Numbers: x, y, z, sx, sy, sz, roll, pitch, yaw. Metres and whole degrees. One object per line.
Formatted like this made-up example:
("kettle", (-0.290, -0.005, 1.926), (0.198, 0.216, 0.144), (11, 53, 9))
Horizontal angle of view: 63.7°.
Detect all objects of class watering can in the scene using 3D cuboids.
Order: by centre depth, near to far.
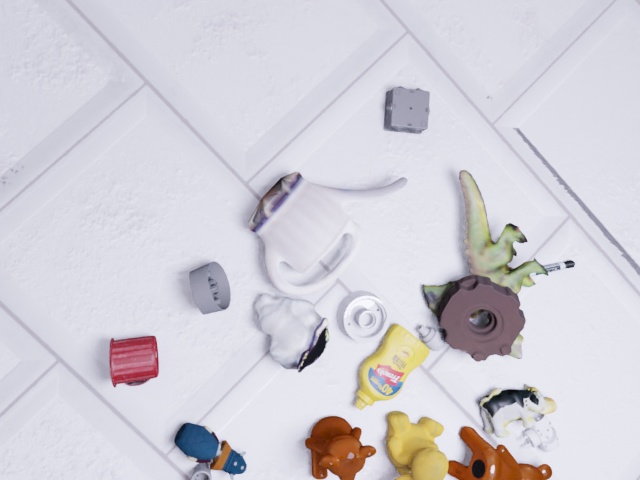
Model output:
("watering can", (0.003, -0.053, 1.052), (0.223, 0.104, 0.349), (42, 83, -6))

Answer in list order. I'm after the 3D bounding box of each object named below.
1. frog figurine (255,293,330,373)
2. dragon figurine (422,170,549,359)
("frog figurine", (-0.065, 0.182, 1.053), (0.161, 0.122, 0.137), (26, 95, 27))
("dragon figurine", (0.335, 0.076, 1.116), (0.243, 0.122, 0.409), (-37, 94, -1))
